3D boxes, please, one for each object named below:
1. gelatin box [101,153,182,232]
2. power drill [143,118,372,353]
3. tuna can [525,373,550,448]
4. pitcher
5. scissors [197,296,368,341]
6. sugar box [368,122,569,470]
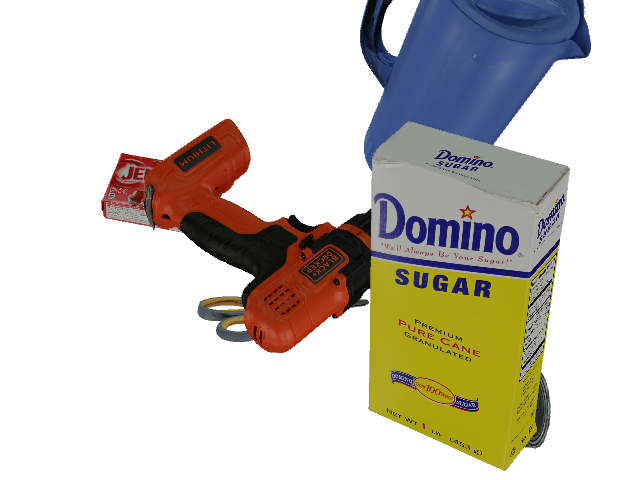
[{"bbox_3d":[-0.169,-0.050,1.083,0.089,0.073,0.030,11,-44,1],"label":"gelatin box"},{"bbox_3d":[-0.031,-0.019,0.833,0.188,0.057,0.184,36,56,26],"label":"power drill"},{"bbox_3d":[0.218,0.182,1.159,0.034,0.086,0.086,-4,-2,34],"label":"tuna can"},{"bbox_3d":[0.115,-0.150,0.962,0.144,0.149,0.243,-7,-31,-24],"label":"pitcher"},{"bbox_3d":[-0.037,0.087,1.204,0.201,0.016,0.096,2,25,-8],"label":"scissors"},{"bbox_3d":[0.073,0.032,0.568,0.093,0.176,0.048,19,42,28],"label":"sugar box"}]
